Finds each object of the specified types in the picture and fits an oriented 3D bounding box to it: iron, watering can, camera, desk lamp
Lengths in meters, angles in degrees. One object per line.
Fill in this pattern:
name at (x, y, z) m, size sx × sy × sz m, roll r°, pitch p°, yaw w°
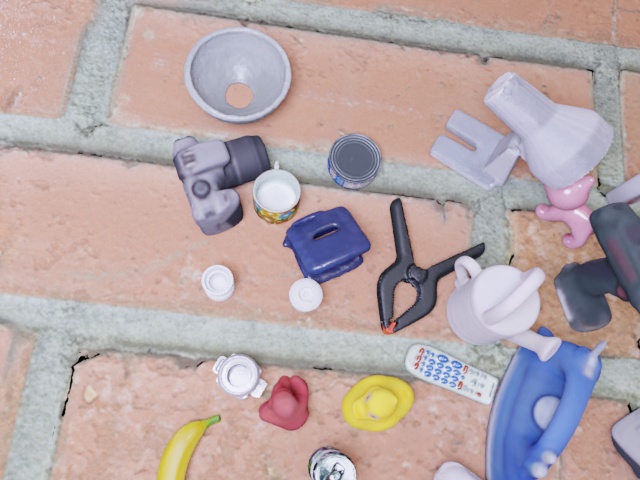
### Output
iron at (0.315, 0.247, 0.788) m, size 0.118 × 0.141 × 0.258 m, roll 29°, pitch 73°, yaw 3°
watering can at (0.260, 0.091, 0.800) m, size 0.173 × 0.194 × 0.101 m, roll 28°, pitch 73°, yaw 3°
camera at (-0.141, -0.100, 0.861) m, size 0.137 × 0.101 × 0.143 m, roll -20°, pitch 77°, yaw -11°
desk lamp at (0.297, -0.153, 0.865) m, size 0.203 × 0.213 × 0.118 m, roll 31°, pitch 73°, yaw 4°

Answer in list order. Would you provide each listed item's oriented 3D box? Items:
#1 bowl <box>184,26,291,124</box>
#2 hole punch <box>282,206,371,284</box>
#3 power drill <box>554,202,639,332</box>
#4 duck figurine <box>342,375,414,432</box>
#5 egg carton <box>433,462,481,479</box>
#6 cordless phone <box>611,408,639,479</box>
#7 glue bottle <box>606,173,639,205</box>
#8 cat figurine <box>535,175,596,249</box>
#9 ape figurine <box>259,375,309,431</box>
bowl at (-0.130, -0.252, 0.920) m, size 0.167 × 0.074 × 0.167 m, roll 2°, pitch 74°, yaw -6°
hole punch at (0.008, 0.003, 0.852) m, size 0.109 × 0.091 × 0.101 m, roll -24°, pitch 78°, yaw -12°
power drill at (0.429, 0.071, 0.817) m, size 0.076 × 0.208 × 0.229 m, roll -14°, pitch 76°, yaw -10°
duck figurine at (0.085, 0.227, 0.798) m, size 0.104 × 0.086 × 0.077 m, roll -14°, pitch 76°, yaw -10°
egg carton at (0.206, 0.381, 0.775) m, size 0.150 × 0.069 × 0.107 m, roll 34°, pitch 73°, yaw 4°
cordless phone at (0.508, 0.272, 0.779) m, size 0.148 × 0.185 × 0.094 m, roll -25°, pitch 78°, yaw -12°
glue bottle at (0.528, -0.099, 0.895) m, size 0.078 × 0.173 × 0.037 m, roll -21°, pitch 77°, yaw -11°
cat figurine at (0.400, -0.058, 0.899) m, size 0.067 × 0.117 × 0.127 m, roll -42°, pitch 82°, yaw -15°
ape figurine at (-0.047, 0.224, 0.781) m, size 0.078 × 0.092 × 0.076 m, roll -21°, pitch 77°, yaw -11°
